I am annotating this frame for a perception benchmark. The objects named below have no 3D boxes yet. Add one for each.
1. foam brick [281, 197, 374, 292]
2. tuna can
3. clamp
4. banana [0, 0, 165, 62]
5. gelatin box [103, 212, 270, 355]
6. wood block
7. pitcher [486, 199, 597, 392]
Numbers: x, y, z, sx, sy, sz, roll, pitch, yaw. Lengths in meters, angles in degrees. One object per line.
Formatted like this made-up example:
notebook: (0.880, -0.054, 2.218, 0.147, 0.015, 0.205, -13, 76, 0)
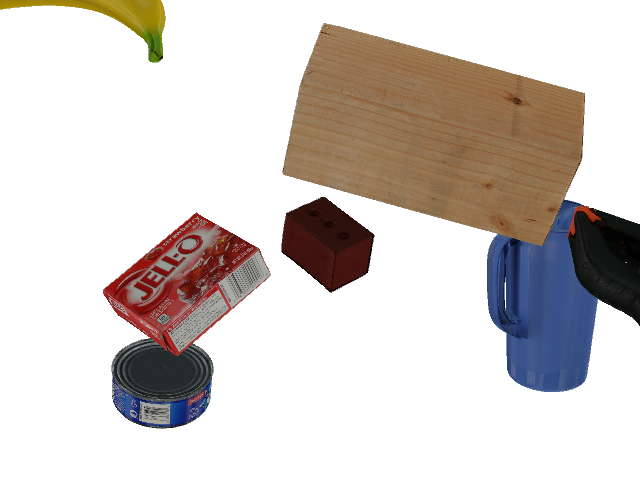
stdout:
foam brick: (0.006, 0.003, 1.047, 0.052, 0.051, 0.078, -26, 48, -34)
tuna can: (-0.135, 0.121, 0.911, 0.086, 0.034, 0.086, 5, 31, -3)
clamp: (0.238, 0.034, 0.718, 0.120, 0.039, 0.171, -6, 44, -26)
banana: (-0.194, -0.187, 0.813, 0.198, 0.069, 0.037, 16, -38, 19)
gelatin box: (-0.091, 0.028, 0.718, 0.089, 0.030, 0.073, -41, 43, -21)
wood block: (0.085, -0.082, 0.810, 0.206, 0.090, 0.090, 16, 43, 2)
pitcher: (0.298, 0.075, 1.413, 0.149, 0.243, 0.145, 4, 21, 12)
